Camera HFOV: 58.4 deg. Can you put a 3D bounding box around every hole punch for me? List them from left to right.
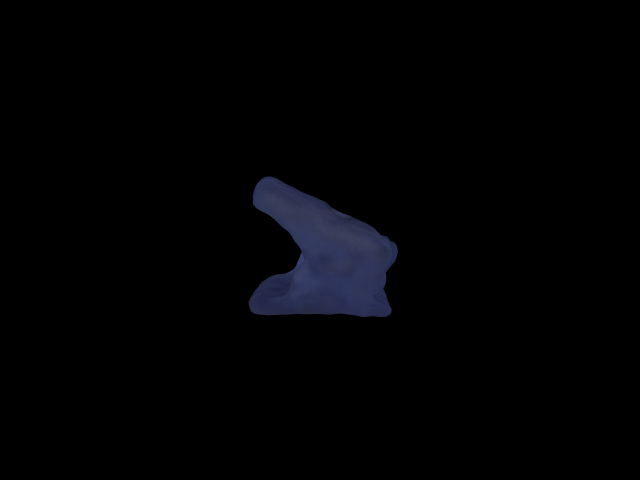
[{"bbox_3d":[0.004,0.001,0.400,0.101,0.091,0.108,0,7,0],"label":"hole punch"}]
